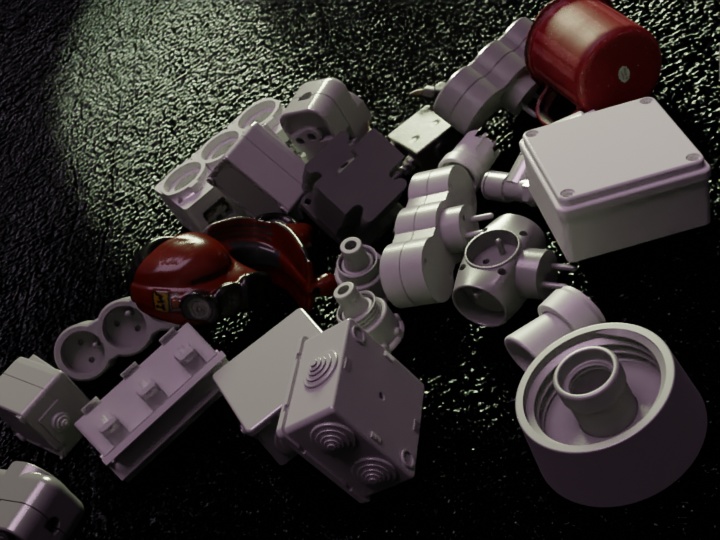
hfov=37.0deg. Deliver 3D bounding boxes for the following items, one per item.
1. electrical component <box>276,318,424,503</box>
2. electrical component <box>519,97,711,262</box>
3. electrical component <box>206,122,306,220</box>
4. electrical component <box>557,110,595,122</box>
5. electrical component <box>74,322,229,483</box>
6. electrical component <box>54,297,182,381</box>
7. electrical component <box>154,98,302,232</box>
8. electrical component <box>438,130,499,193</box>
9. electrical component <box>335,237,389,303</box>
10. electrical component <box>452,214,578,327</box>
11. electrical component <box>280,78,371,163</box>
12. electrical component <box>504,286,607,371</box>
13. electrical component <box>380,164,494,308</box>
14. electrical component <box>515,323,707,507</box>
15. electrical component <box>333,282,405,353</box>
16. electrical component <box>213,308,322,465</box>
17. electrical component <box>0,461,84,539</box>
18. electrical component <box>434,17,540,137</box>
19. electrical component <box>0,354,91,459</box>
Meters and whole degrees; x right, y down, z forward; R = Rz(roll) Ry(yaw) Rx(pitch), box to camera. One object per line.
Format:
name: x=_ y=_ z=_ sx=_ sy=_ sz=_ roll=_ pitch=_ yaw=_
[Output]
electrical component: x=-0.002 y=0.093 z=0.722 sx=0.048 sy=0.100 sz=0.099 roll=-29 pitch=32 yaw=31
electrical component: x=0.184 y=-0.067 z=0.784 sx=0.109 sy=0.056 sz=0.108 roll=-16 pitch=35 yaw=1
electrical component: x=-0.086 y=-0.086 z=1.025 sx=0.061 sy=0.096 sz=0.062 roll=-54 pitch=9 yaw=-28
electrical component: x=0.186 y=-0.110 z=0.868 sx=0.078 sy=0.040 sz=0.040 roll=-23 pitch=35 yaw=15
electrical component: x=-0.163 y=0.104 z=0.861 sx=0.121 sy=0.063 sz=0.078 roll=-43 pitch=-5 yaw=-14
electrical component: x=-0.211 y=0.050 z=0.992 sx=0.138 sy=0.052 sz=0.074 roll=-31 pitch=3 yaw=-1
electrical component: x=-0.128 y=-0.105 z=1.105 sx=0.150 sy=0.061 sz=0.089 roll=-42 pitch=34 yaw=-12
electrical component: x=0.095 y=-0.093 z=0.925 sx=0.040 sy=0.040 sz=0.046 roll=2 pitch=42 yaw=41
electrical component: x=0.000 y=0.000 z=0.862 sx=0.048 sy=0.062 sz=0.048 roll=-9 pitch=49 yaw=10
electrical component: x=0.118 y=0.001 z=0.782 sx=0.079 sy=0.044 sz=0.077 roll=7 pitch=48 yaw=35
electrical component: x=-0.026 y=-0.132 z=1.024 sx=0.054 sy=0.095 sz=0.059 roll=-4 pitch=44 yaw=36
electrical component: x=0.131 y=0.044 z=0.718 sx=0.055 sy=0.045 sz=0.045 roll=-42 pitch=34 yaw=-13
electrical component: x=0.071 y=-0.031 z=0.854 sx=0.074 sy=0.052 sz=0.138 roll=-10 pitch=40 yaw=31
electrical component: x=0.146 y=0.080 z=0.645 sx=0.108 sy=0.060 sz=0.108 roll=-22 pitch=36 yaw=17
electrical component: x=0.002 y=0.036 z=0.819 sx=0.048 sy=0.062 sz=0.048 roll=-22 pitch=35 yaw=17
electrical component: x=-0.052 y=0.088 z=0.811 sx=0.100 sy=0.048 sz=0.100 roll=-38 pitch=34 yaw=-6
electrical component: x=-0.271 y=0.193 z=0.859 sx=0.095 sy=0.053 sz=0.059 roll=-3 pitch=44 yaw=38
electrical component: x=0.136 y=-0.164 z=0.966 sx=0.074 sy=0.052 sz=0.138 roll=40 pitch=61 yaw=13
electrical component: x=-0.276 y=0.119 z=0.949 sx=0.096 sy=0.061 sz=0.061 roll=9 pitch=52 yaw=46
